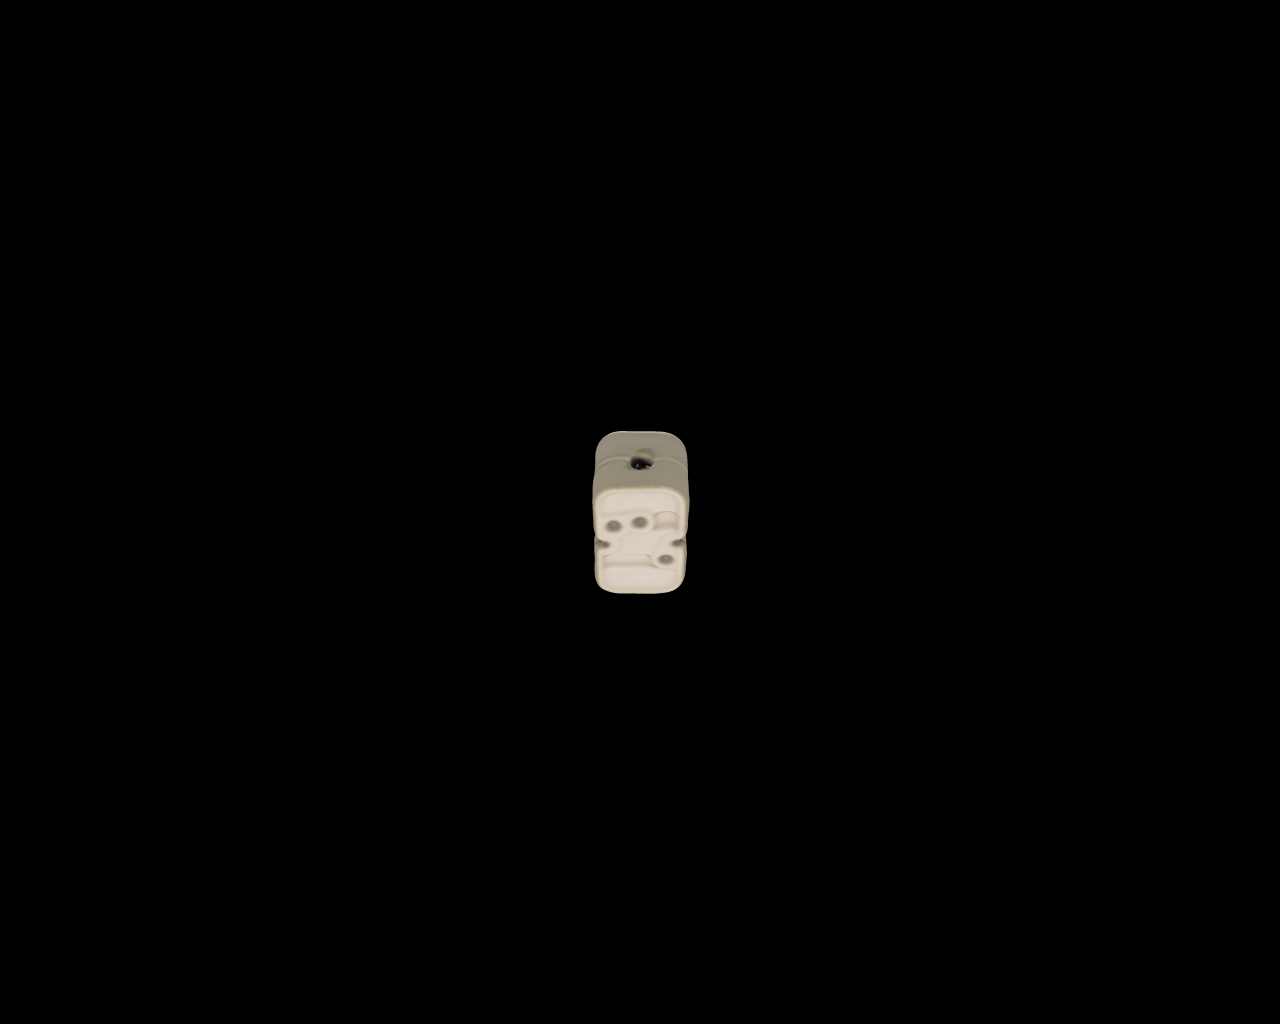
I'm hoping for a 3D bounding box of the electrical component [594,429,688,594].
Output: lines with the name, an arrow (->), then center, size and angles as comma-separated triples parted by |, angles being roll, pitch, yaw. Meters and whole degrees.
electrical component -> 0.001, -0.003, 0.650 | 0.054, 0.059, 0.095 | 0, -43, 0
